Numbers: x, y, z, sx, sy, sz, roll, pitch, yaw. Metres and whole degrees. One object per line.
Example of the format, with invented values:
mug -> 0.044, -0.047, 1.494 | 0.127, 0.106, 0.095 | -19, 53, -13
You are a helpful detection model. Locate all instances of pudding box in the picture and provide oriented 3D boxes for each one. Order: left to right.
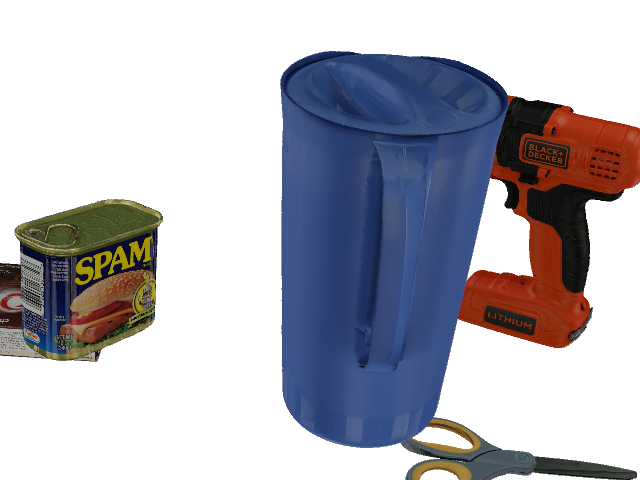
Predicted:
pudding box -> -0.237, 0.061, 0.919 | 0.113, 0.039, 0.090 | 2, 32, 2

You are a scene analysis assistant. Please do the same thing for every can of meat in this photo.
can of meat -> -0.159, 0.026, 0.740 | 0.058, 0.084, 0.101 | 20, 26, 33

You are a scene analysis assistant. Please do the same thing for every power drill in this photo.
power drill -> 0.148, -0.019, 0.821 | 0.185, 0.188, 0.057 | 17, 34, 26

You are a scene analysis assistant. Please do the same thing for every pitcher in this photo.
pitcher -> 0.035, 0.014, 0.669 | 0.145, 0.243, 0.149 | 27, 37, 34

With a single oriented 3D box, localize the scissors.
scissors -> 0.159, 0.199, 0.898 | 0.202, 0.016, 0.096 | 15, 40, 15

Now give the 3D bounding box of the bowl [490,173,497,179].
bowl -> 0.217, -0.110, 1.254 | 0.162, 0.055, 0.162 | 5, 23, -2
